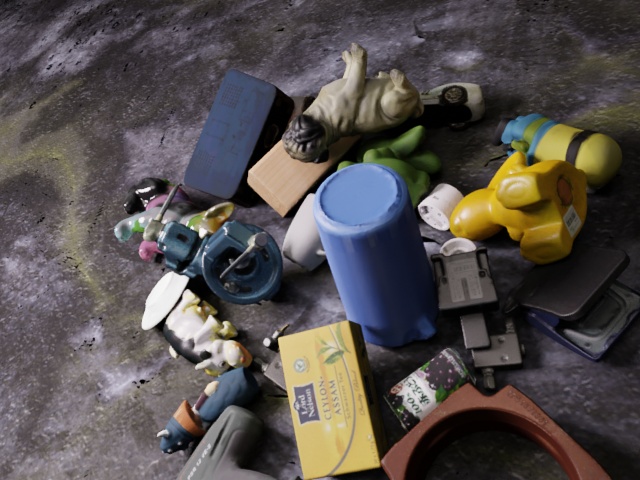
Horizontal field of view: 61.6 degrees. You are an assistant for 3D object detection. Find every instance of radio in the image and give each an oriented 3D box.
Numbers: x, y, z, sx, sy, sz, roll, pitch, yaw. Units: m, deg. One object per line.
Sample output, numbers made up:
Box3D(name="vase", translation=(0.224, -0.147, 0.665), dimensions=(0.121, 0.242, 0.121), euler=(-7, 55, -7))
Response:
Box3D(name="radio", translation=(-0.146, -0.181, 0.979), dimensions=(0.131, 0.073, 0.229), euler=(24, 93, 28))

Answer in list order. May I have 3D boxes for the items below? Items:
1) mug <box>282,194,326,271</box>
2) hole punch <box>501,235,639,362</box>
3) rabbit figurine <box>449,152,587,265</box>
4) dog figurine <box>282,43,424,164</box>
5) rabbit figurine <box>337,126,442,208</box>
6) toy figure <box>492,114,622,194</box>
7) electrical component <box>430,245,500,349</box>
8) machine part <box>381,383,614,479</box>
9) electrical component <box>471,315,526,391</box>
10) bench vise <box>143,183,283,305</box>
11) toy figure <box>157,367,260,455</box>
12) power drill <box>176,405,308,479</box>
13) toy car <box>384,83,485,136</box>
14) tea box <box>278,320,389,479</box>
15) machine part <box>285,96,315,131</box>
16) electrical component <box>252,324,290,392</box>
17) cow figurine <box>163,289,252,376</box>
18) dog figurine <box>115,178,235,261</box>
Box3D(name="mug", translation=(-0.002, -0.003, 0.838), dimensions=(0.110, 0.080, 0.107), euler=(28, 82, 39))
Box3D(name="hole punch", translation=(0.310, 0.070, 0.645), dimensions=(0.142, 0.092, 0.116), euler=(-46, 21, -8))
Box3D(name="rabbit figurine", translation=(0.253, -0.051, 0.719), dimensions=(0.173, 0.121, 0.162), euler=(-21, 25, 50))
Box3D(name="dog figurine", translation=(0.052, -0.181, 0.844), dimensions=(0.172, 0.121, 0.190), euler=(31, 95, 0))
Box3D(name="rabbit figurine", translation=(0.103, -0.119, 0.848), dimensions=(0.159, 0.121, 0.170), euler=(-25, 35, 16))
Box3D(name="toy figure", translation=(0.331, -0.129, 0.762), dimensions=(0.082, 0.089, 0.180), euler=(-47, 53, -2))
Box3D(name="electrical component", translation=(0.183, 0.073, 0.668), dimensions=(0.075, 0.047, 0.119), euler=(-9, 66, 18))
Box3D(name="machine part", translation=(0.178, 0.269, 0.551), dimensions=(0.201, 0.087, 0.202), euler=(-40, 48, -6))
Box3D(name="electrical component", translation=(0.221, 0.139, 0.665), dimensions=(0.063, 0.021, 0.094), euler=(-9, 53, 19))
Box3D(name="bench vise", translation=(-0.138, 0.013, 0.766), dimensions=(0.129, 0.223, 0.240), euler=(-56, 12, -23))
Box3D(name="toy figure", translation=(-0.156, 0.238, 0.745), dimensions=(0.154, 0.058, 0.064), euler=(-36, 94, 1))
Box3D(name="power drill", translation=(-0.108, 0.323, 0.629), dimensions=(0.207, 0.086, 0.232), euler=(-4, 53, 54))
Box3D(name="toy car", translation=(0.176, -0.223, 0.912), dimensions=(0.202, 0.073, 0.056), euler=(2, 61, 26))
Box3D(name="tea box", translation=(0.017, 0.192, 0.657), dimensions=(0.098, 0.068, 0.169), euler=(-18, 74, 13))
Box3D(name="machine part", translation=(-0.088, -0.239, 1.043), dimensions=(0.243, 0.079, 0.079), euler=(6, 60, 30))
Box3D(name="electrical component", translation=(-0.043, 0.169, 0.751), dimensions=(0.102, 0.045, 0.078), euler=(33, 73, 37))
Box3D(name="cow figurine", translation=(-0.176, 0.156, 0.807), dimensions=(0.098, 0.068, 0.168), euler=(-48, 48, -6))
Box3D(name="dog figurine", translation=(-0.233, -0.041, 0.955), dimensions=(0.219, 0.108, 0.191), euler=(-8, 51, 15))
